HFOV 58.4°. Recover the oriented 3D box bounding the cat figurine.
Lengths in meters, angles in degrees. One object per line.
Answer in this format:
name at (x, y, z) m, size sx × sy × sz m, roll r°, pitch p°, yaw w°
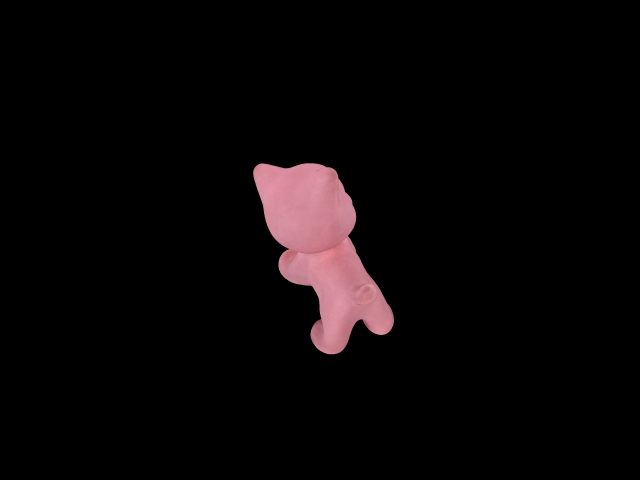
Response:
cat figurine at (0.004, 0.001, 0.400) m, size 0.067 × 0.118 × 0.127 m, roll -25°, pitch 63°, yaw -14°
